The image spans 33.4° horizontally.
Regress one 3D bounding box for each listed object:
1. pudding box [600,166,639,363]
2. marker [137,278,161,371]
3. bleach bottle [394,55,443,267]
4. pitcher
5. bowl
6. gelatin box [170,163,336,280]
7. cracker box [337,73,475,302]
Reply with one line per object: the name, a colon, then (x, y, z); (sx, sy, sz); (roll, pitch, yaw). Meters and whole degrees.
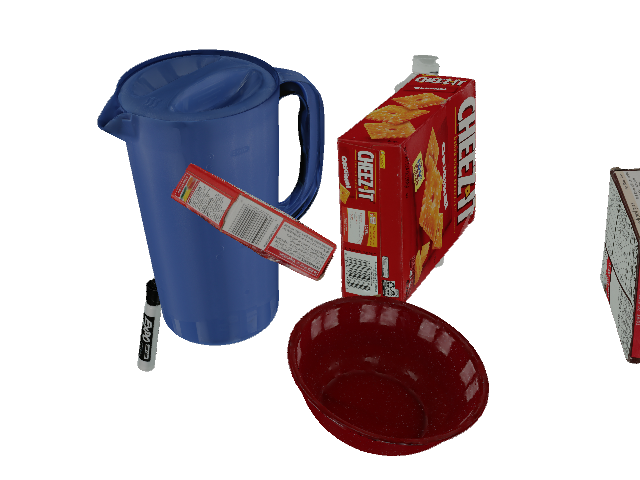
pudding box: (0.212, 0.013, 0.698); (0.039, 0.090, 0.113); (-1, 28, 4)
marker: (-0.179, 0.089, 1.129); (0.020, 0.121, 0.020); (8, 36, -6)
bleach bottle: (0.107, -0.092, 1.266); (0.102, 0.251, 0.068); (-3, 19, -18)
pitcher: (-0.085, -0.035, 0.923); (0.149, 0.243, 0.144); (11, 37, 19)
bowl: (0.049, 0.117, 0.846); (0.162, 0.055, 0.162); (9, 37, -7)
gelatin box: (-0.043, -0.012, 0.694); (0.089, 0.030, 0.073); (29, 2, -37)
cracker box: (0.091, -0.055, 1.046); (0.072, 0.164, 0.213); (10, 28, 24)
